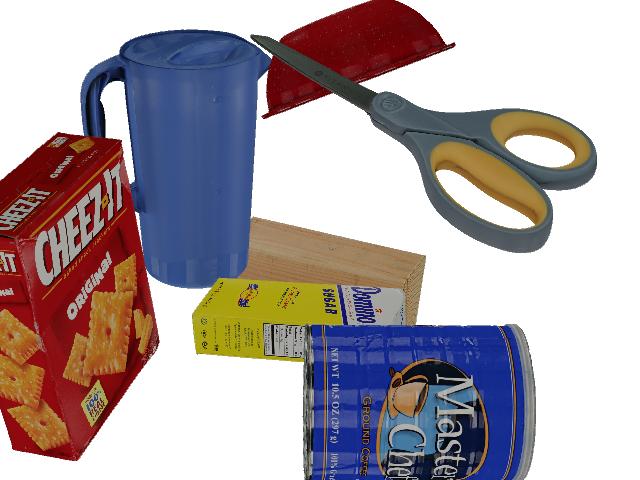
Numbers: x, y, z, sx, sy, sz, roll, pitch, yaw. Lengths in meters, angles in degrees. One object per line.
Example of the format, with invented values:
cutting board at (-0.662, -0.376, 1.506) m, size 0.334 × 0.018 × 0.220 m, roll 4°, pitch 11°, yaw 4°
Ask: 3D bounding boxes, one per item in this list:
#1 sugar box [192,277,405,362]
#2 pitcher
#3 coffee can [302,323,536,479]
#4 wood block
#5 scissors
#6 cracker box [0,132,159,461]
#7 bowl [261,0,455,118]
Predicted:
sugar box at (-0.016, 0.070, 0.941) m, size 0.176 × 0.048 × 0.093 m, roll 0°, pitch 19°, yaw 10°
pitcher at (-0.136, -0.078, 1.053) m, size 0.149 × 0.243 × 0.144 m, roll 12°, pitch 28°, yaw 19°
coffee can at (0.060, 0.106, 0.697) m, size 0.140 × 0.103 × 0.103 m, roll 1°, pitch 0°, yaw -2°
wood block at (0.001, 0.048, 1.176) m, size 0.206 × 0.091 × 0.090 m, roll 13°, pitch 23°, yaw 17°
scissors at (0.056, -0.067, 0.539) m, size 0.096 × 0.016 × 0.202 m, roll -24°, pitch 52°, yaw -22°
cracker box at (-0.206, 0.044, 0.870) m, size 0.072 × 0.214 × 0.164 m, roll 6°, pitch 33°, yaw 17°
bowl at (0.020, -0.148, 0.834) m, size 0.162 × 0.055 × 0.162 m, roll -21°, pitch 7°, yaw 2°
